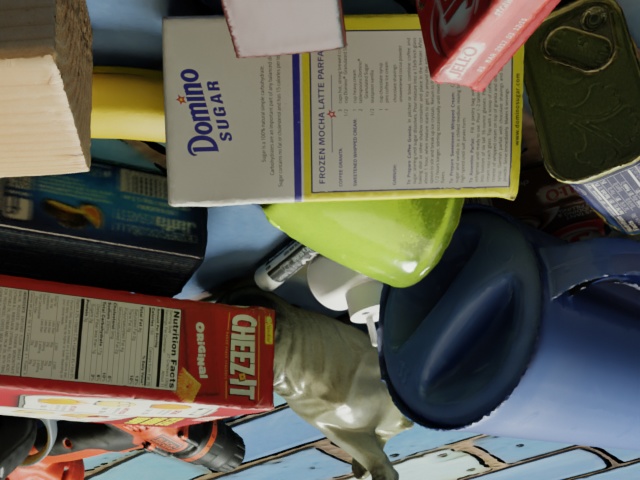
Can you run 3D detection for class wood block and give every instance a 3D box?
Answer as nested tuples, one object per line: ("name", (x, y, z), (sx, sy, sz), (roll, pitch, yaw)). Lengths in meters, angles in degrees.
("wood block", (-0.211, -0.083, 0.472), (0.206, 0.090, 0.091), (-3, 151, -4))

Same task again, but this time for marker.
("marker", (-0.005, 0.001, 0.717), (0.020, 0.020, 0.121), (16, 143, -32))

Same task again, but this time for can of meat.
("can of meat", (0.151, -0.062, 0.555), (0.058, 0.102, 0.083), (-23, 148, 26))

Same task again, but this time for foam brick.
("foam brick", (-0.019, -0.125, 0.467), (0.051, 0.053, 0.078), (-7, 149, 3))

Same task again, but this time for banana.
("banana", (-0.122, -0.065, 0.568), (0.197, 0.037, 0.070), (2, 148, -13))

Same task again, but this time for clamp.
("clamp", (-0.230, 0.113, 0.751), (0.120, 0.171, 0.039), (-5, 128, -21))

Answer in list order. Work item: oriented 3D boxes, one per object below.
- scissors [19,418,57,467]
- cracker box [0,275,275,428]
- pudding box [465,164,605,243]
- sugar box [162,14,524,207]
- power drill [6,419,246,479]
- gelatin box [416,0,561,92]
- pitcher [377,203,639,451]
("scissors", (-0.232, 0.108, 0.859), (0.096, 0.016, 0.202), (28, 123, 0))
("cracker box", (-0.157, 0.072, 0.666), (0.213, 0.072, 0.164), (9, 163, -27))
("pudding box", (0.129, -0.007, 0.704), (0.113, 0.039, 0.090), (-13, 149, 13))
("sugar box", (0.011, -0.066, 0.533), (0.176, 0.093, 0.048), (-1, -171, -4))
("power drill", (-0.182, 0.187, 0.972), (0.188, 0.057, 0.184), (-21, 143, 20))
("gelatin box", (0.069, -0.120, 0.452), (0.030, 0.089, 0.073), (9, 147, -24))
("pitcher", (0.170, 0.065, 0.669), (0.242, 0.149, 0.145), (16, 99, -36))
